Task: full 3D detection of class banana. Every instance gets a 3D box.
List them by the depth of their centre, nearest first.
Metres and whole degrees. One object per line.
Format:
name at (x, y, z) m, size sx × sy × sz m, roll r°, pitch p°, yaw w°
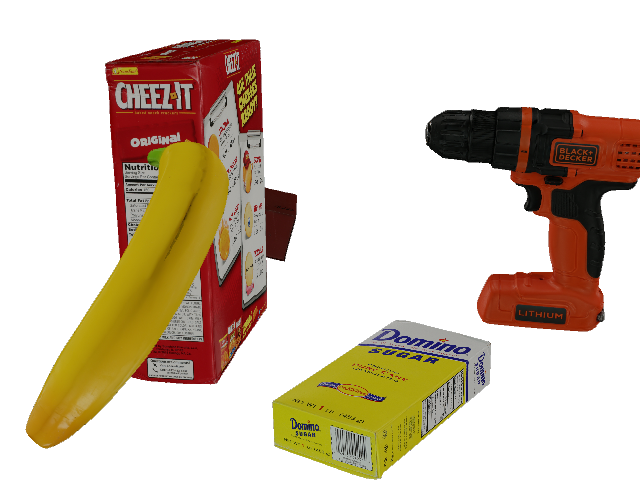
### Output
banana at (-0.083, 0.012, 0.519) m, size 0.037 × 0.197 × 0.070 m, roll 36°, pitch -47°, yaw -19°

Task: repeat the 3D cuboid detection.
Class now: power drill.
power drill at (0.174, -0.019, 0.882) m, size 0.184 × 0.188 × 0.057 m, roll 5°, pitch 29°, yaw 8°

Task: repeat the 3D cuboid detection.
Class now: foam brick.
foam brick at (-0.065, -0.021, 1.036) m, size 0.078 × 0.051 × 0.053 m, roll 14°, pitch 26°, yaw -7°

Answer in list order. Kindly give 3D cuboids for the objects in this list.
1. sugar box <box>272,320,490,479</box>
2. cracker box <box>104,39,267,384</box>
sugar box at (0.052, 0.116, 0.826) m, size 0.093 × 0.048 × 0.175 m, roll 12°, pitch 26°, yaw 33°
cracker box at (-0.089, -0.028, 0.752) m, size 0.072 × 0.214 × 0.164 m, roll 1°, pitch 15°, yaw 10°
